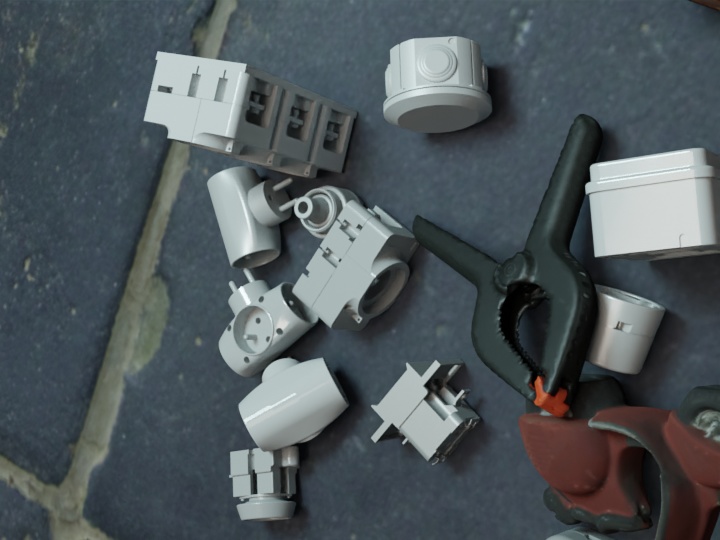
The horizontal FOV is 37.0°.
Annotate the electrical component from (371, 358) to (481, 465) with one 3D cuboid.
[{"bbox_3d":[0.052,0.106,0.805,0.064,0.042,0.081,47,110,25],"label":"electrical component"}]

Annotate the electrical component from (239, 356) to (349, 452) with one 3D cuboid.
[{"bbox_3d":[-0.057,0.098,0.867,0.077,0.044,0.079,-29,35,0],"label":"electrical component"}]

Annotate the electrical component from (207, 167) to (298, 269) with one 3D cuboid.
[{"bbox_3d":[-0.084,-0.051,0.901,0.079,0.044,0.077,-26,73,28],"label":"electrical component"}]

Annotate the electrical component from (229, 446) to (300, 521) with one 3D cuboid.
[{"bbox_3d":[-0.077,0.175,0.878,0.066,0.048,0.055,-13,72,31],"label":"electrical component"}]

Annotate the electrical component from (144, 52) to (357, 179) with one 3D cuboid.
[{"bbox_3d":[-0.084,-0.117,0.844,0.089,0.150,0.061,14,92,32],"label":"electrical component"}]

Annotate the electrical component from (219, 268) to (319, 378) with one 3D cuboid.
[{"bbox_3d":[-0.084,0.035,0.894,0.077,0.044,0.079,-41,67,23],"label":"electrical component"}]

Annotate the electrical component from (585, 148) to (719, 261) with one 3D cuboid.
[{"bbox_3d":[0.198,-0.039,0.683,0.078,0.113,0.057,-7,86,32],"label":"electrical component"}]

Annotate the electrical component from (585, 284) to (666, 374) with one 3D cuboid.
[{"bbox_3d":[0.172,0.040,0.728,0.055,0.055,0.047,22,101,32],"label":"electrical component"}]

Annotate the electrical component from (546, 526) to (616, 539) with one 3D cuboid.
[{"bbox_3d":[0.142,0.227,0.726,0.054,0.059,0.095,19,96,32],"label":"electrical component"}]

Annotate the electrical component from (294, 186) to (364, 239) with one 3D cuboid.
[{"bbox_3d":[-0.027,-0.046,0.855,0.043,0.062,0.043,-3,84,32],"label":"electrical component"}]

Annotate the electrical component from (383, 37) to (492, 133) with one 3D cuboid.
[{"bbox_3d":[0.057,-0.136,0.801,0.080,0.080,0.051,-9,76,31],"label":"electrical component"}]

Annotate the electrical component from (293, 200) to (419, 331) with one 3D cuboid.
[{"bbox_3d":[0.000,0.000,0.841,0.056,0.050,0.089,41,107,28],"label":"electrical component"}]
